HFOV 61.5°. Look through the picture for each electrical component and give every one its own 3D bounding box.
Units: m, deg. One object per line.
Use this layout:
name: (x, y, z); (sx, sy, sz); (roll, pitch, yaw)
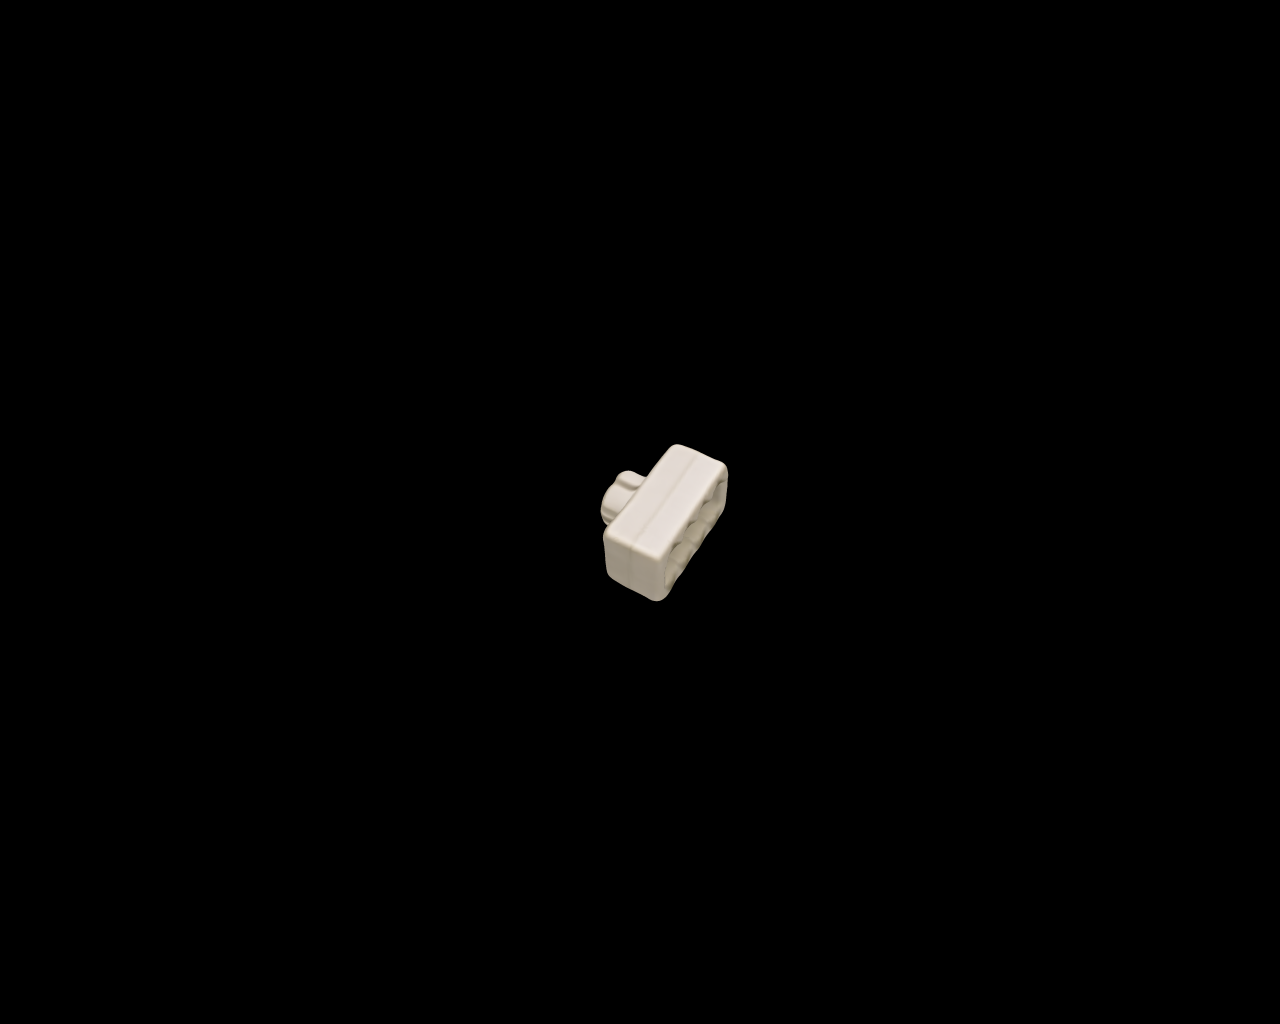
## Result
electrical component: (0.001, -0.003, 0.650); (0.076, 0.083, 0.047); (27, -32, 18)
